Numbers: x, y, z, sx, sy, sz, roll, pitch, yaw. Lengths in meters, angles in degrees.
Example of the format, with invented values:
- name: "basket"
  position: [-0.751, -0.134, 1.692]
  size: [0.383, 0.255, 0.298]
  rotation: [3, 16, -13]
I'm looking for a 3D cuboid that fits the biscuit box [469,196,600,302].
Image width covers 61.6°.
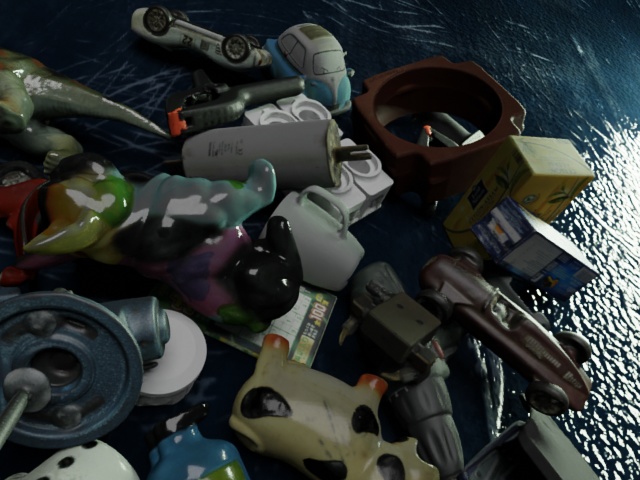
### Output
- name: "biscuit box"
  position: [0.268, 0.016, 0.657]
  size: [0.202, 0.059, 0.063]
  rotation: [22, 31, -42]

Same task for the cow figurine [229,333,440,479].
- name: "cow figurine"
  position: [0.013, 0.180, 0.470]
  size: [0.195, 0.085, 0.127]
  rotation: [24, 51, 2]

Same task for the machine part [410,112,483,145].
- name: "machine part"
  position: [0.211, -0.171, 0.854]
  size: [0.139, 0.039, 0.084]
  rotation: [42, 59, 11]

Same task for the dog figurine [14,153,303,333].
- name: "dog figurine"
  position: [-0.140, 0.011, 0.474]
  size: [0.219, 0.108, 0.191]
  rotation: [-16, 89, -34]

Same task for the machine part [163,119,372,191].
- name: "machine part"
  position: [-0.064, -0.093, 0.609]
  size: [0.243, 0.079, 0.079]
  rotation: [-1, 49, 13]

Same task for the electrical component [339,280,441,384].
- name: "electrical component"
  position: [0.068, 0.088, 0.513]
  size: [0.102, 0.045, 0.078]
  rotation: [35, 34, 21]

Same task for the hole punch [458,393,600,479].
- name: "hole punch"
  position: [0.208, 0.235, 0.515]
  size: [0.142, 0.092, 0.115]
  rotation: [51, 24, 23]

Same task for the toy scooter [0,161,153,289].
- name: "toy scooter"
  position: [-0.240, -0.009, 0.525]
  size: [0.184, 0.075, 0.135]
  rotation: [7, 52, -13]

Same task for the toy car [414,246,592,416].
- name: "toy car"
  position: [0.187, 0.086, 0.537]
  size: [0.202, 0.053, 0.089]
  rotation: [40, 51, 12]

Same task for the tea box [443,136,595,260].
- name: "tea box"
  position: [0.244, -0.047, 0.680]
  size: [0.098, 0.169, 0.068]
  rotation: [-2, 55, -21]

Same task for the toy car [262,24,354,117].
- name: "toy car"
  position: [-0.014, -0.262, 0.793]
  size: [0.109, 0.103, 0.162]
  rotation: [-19, 64, -33]

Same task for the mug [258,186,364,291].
- name: "mug"
  position: [-0.001, -0.002, 0.592]
  size: [0.107, 0.109, 0.081]
  rotation: [34, 29, 2]

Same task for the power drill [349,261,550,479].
- name: "power drill"
  position: [0.145, 0.117, 0.583]
  size: [0.207, 0.086, 0.232]
  rotation: [-17, 59, -23]

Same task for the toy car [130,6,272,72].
- name: "toy car"
  position: [-0.165, -0.281, 0.761]
  size: [0.202, 0.056, 0.073]
  rotation: [20, 20, 2]

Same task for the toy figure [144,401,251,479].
- name: "toy figure"
  position: [-0.083, 0.220, 0.405]
  size: [0.089, 0.082, 0.180]
  rotation: [-25, 70, -22]

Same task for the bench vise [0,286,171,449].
- name: "bench vise"
  position: [-0.219, 0.095, 0.356]
  size: [0.224, 0.128, 0.241]
  rotation: [4, 16, -13]

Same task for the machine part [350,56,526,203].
- name: "machine part"
  position: [0.159, -0.157, 0.750]
  size: [0.201, 0.087, 0.201]
  rotation: [-22, 53, -11]

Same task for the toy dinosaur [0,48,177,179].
- name: "toy dinosaur"
  position: [-0.375, -0.157, 0.567]
  size: [0.405, 0.131, 0.192]
  rotation: [-2, 55, -30]
